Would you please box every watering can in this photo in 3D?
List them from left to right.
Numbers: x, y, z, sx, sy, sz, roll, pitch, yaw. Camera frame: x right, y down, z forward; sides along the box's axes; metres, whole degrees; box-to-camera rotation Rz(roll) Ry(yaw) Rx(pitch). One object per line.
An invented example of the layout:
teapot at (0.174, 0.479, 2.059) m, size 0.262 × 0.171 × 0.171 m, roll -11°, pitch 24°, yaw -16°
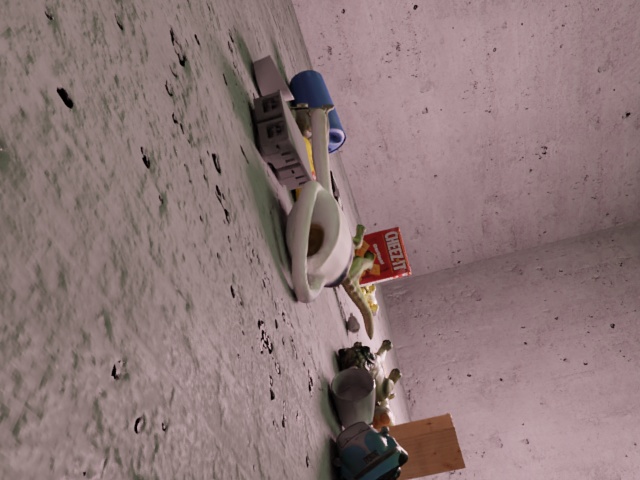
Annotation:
watering can at (0.003, -0.048, 0.961) m, size 0.221 × 0.104 × 0.353 m, roll 56°, pitch 39°, yaw -66°

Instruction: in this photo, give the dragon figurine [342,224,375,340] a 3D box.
dragon figurine at (0.055, 0.063, 1.380) m, size 0.241 × 0.121 × 0.416 m, roll 19°, pitch 52°, yaw -60°
